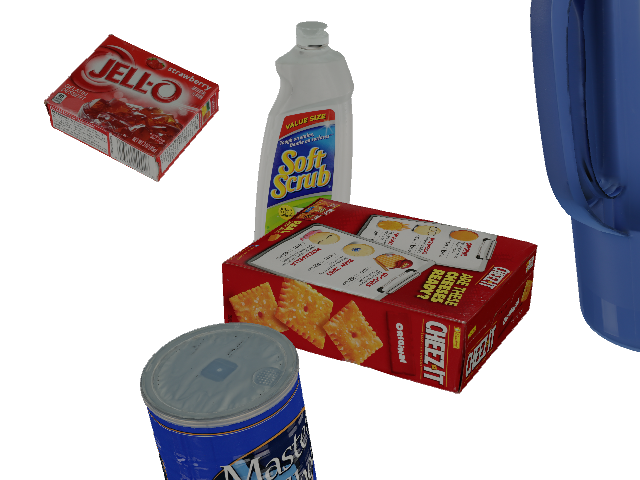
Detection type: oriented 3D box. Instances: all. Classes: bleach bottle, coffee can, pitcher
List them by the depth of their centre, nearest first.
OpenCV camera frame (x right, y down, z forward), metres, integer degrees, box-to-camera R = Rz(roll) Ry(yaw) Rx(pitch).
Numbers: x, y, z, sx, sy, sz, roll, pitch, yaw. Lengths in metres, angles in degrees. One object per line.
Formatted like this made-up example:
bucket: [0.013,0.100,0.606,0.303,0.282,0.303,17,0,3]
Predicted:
pitcher: [0.182,-0.061,0.562,0.149,0.243,0.145,-6,22,5]
coffee can: [-0.056,0.141,0.716,0.103,0.140,0.103,-6,30,3]
bleach bottle: [-0.019,-0.091,1.060,0.102,0.251,0.068,5,27,7]

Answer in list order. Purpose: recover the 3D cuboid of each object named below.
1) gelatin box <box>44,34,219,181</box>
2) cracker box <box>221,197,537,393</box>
gelatin box: [-0.123,-0.089,0.700,0.089,0.073,0.030,27,-32,13]
cracker box: [0.050,0.039,0.889,0.214,0.072,0.163,14,28,26]
